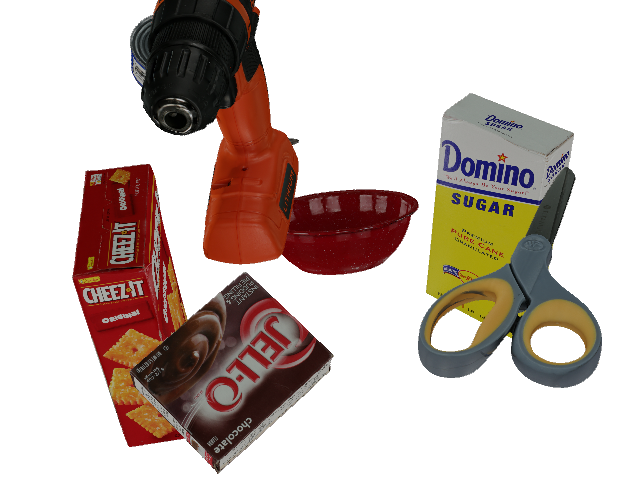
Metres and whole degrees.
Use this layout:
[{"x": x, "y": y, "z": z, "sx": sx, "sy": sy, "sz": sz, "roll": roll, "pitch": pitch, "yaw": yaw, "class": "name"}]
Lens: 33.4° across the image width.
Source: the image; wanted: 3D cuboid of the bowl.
[{"x": 0.020, "y": -0.006, "z": 1.063, "sx": 0.162, "sy": 0.055, "sz": 0.162, "roll": -6, "pitch": 16, "yaw": 2, "class": "bowl"}]

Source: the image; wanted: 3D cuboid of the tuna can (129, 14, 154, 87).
[{"x": -0.131, "y": -0.168, "z": 0.975, "sx": 0.086, "sy": 0.086, "sz": 0.034, "roll": 0, "pitch": -37, "yaw": -9, "class": "tuna can"}]

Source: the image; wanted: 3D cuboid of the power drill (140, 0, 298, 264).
[{"x": -0.054, "y": -0.075, "z": 0.623, "sx": 0.057, "sy": 0.184, "sz": 0.188, "roll": 2, "pitch": -44, "yaw": 8, "class": "power drill"}]

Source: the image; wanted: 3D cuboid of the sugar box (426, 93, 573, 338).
[{"x": 0.134, "y": -0.016, "z": 0.827, "sx": 0.093, "sy": 0.176, "sz": 0.048, "roll": 27, "pitch": 47, "yaw": 31, "class": "sugar box"}]

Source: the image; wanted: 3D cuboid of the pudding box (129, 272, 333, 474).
[{"x": -0.061, "y": 0.091, "z": 0.744, "sx": 0.113, "sy": 0.090, "sz": 0.039, "roll": -42, "pitch": -19, "yaw": -19, "class": "pudding box"}]

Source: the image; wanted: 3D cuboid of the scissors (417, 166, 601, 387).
[{"x": 0.127, "y": 0.017, "z": 0.565, "sx": 0.096, "sy": 0.016, "sz": 0.201, "roll": 21, "pitch": 41, "yaw": 33, "class": "scissors"}]

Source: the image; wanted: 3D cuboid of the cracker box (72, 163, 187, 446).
[{"x": -0.170, "y": 0.061, "z": 1.007, "sx": 0.072, "sy": 0.214, "sz": 0.164, "roll": -8, "pitch": 38, "yaw": -2, "class": "cracker box"}]
